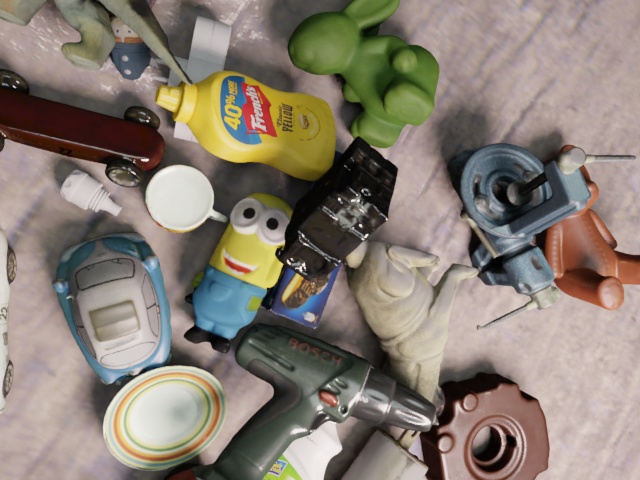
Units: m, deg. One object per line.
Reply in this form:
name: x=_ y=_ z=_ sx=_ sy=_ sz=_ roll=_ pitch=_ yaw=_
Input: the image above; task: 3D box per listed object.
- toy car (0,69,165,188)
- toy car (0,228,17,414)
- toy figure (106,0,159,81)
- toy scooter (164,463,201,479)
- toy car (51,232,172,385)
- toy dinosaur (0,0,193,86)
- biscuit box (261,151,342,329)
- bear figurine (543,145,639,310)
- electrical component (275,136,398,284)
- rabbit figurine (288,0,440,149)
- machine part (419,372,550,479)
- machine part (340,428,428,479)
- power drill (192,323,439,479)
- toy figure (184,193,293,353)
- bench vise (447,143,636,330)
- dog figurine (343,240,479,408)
toy car: x=-0.267 y=-0.113 z=0.562 sx=0.202 sy=0.053 sz=0.089 roll=11 pitch=64 yaw=-14
toy car: x=-0.351 y=0.084 z=0.537 sx=0.073 sy=0.056 sz=0.201 roll=1 pitch=88 yaw=-16
toy figure: x=-0.210 y=-0.255 z=0.585 sx=0.064 sy=0.058 sz=0.154 roll=1 pitch=90 yaw=22
toy scooter: x=-0.170 y=0.315 z=0.543 sx=0.184 sy=0.135 sz=0.075 roll=-39 pitch=98 yaw=-14
toy car: x=-0.212 y=0.073 z=0.554 sx=0.109 sy=0.103 sz=0.161 roll=-14 pitch=91 yaw=-15
toy dinosaur: x=-0.289 y=-0.293 z=0.511 sx=0.405 sy=0.131 sz=0.192 roll=19 pitch=88 yaw=-9
biscuit box: x=-0.001 y=-0.002 z=0.635 sx=0.063 sy=0.059 sz=0.202 roll=23 pitch=82 yaw=-14
bear figurine: x=0.348 y=-0.024 z=0.703 sx=0.120 sy=0.132 sz=0.195 roll=-19 pitch=100 yaw=-18
electrical component: x=0.020 y=-0.036 z=0.542 sx=0.058 sy=0.134 sz=0.115 roll=39 pitch=122 yaw=-13
rabbit figurine: x=0.052 y=-0.215 z=0.623 sx=0.170 sy=0.121 sz=0.159 roll=24 pitch=76 yaw=-17
machine part: x=0.214 y=0.262 z=0.694 sx=0.179 sy=0.056 sz=0.179 roll=0 pitch=90 yaw=-17
machine part: x=0.050 y=0.315 z=0.636 sx=0.079 sy=0.079 sz=0.243 roll=40 pitch=79 yaw=-12
power drill: x=-0.014 y=0.201 z=0.563 sx=0.232 sy=0.086 sz=0.207 roll=29 pitch=64 yaw=13
toy figure: x=-0.090 y=0.031 z=0.601 sx=0.082 sy=0.089 sz=0.180 roll=23 pitch=92 yaw=-23
bench vise: x=0.236 y=-0.027 z=0.622 sx=0.129 sy=0.240 sz=0.223 roll=-12 pitch=76 yaw=-13
dog figurine: x=0.083 y=0.105 z=0.627 sx=0.172 sy=0.121 sz=0.190 roll=17 pitch=86 yaw=-14
